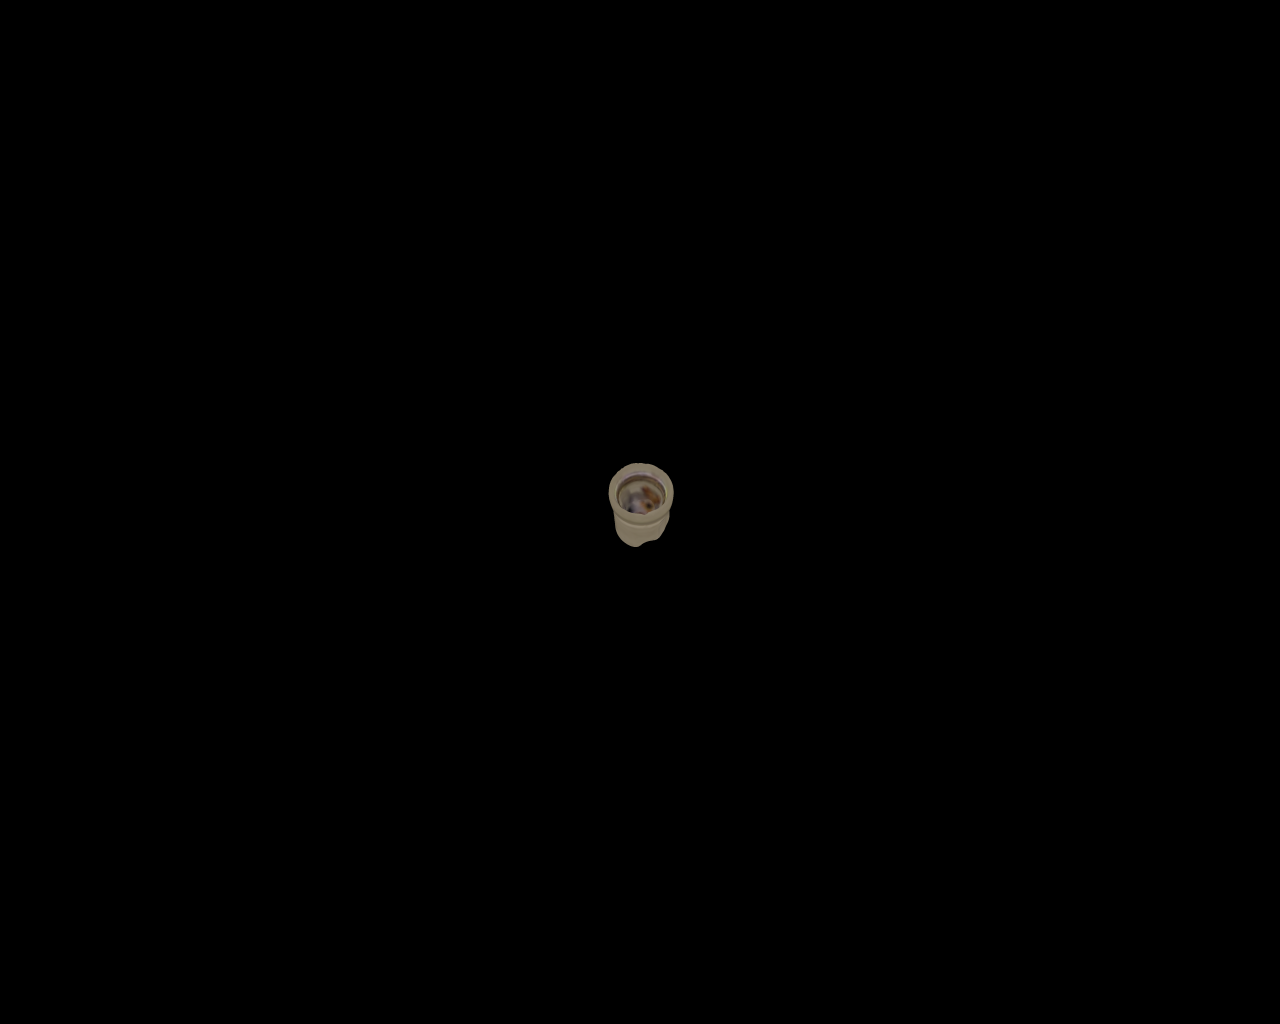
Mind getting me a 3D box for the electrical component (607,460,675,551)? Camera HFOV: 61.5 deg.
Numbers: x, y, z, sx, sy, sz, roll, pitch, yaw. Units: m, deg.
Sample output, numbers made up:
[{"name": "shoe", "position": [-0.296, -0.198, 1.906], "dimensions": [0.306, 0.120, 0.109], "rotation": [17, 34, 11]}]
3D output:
[{"name": "electrical component", "position": [0.001, -0.003, 0.650], "dimensions": [0.040, 0.040, 0.046], "rotation": [0, -32, 0]}]
